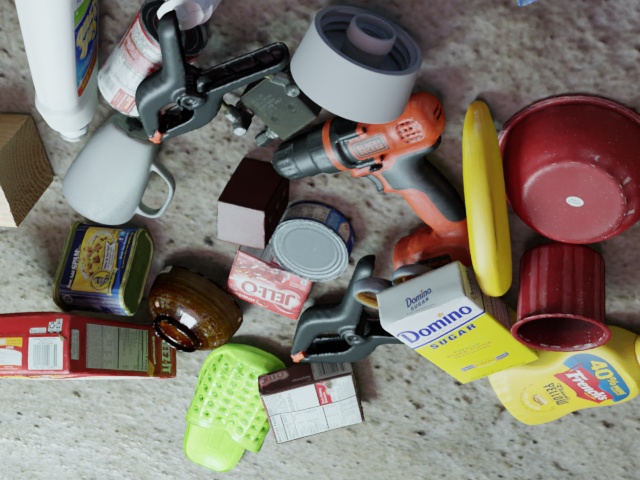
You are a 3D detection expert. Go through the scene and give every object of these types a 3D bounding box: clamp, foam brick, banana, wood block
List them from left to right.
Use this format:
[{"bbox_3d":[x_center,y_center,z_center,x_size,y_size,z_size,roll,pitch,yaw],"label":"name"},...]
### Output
[{"bbox_3d":[-0.410,-0.081,1.159,0.206,0.090,0.090,5,132,17],"label":"wood block"},{"bbox_3d":[-0.122,-0.142,0.946,0.120,0.039,0.172,23,140,-34],"label":"clamp"},{"bbox_3d":[-0.067,-0.037,1.075,0.051,0.078,0.053,14,134,11],"label":"foam brick"},{"bbox_3d":[0.051,0.098,1.178,0.164,0.036,0.210,32,139,-23],"label":"clamp"},{"bbox_3d":[0.151,-0.025,0.974,0.037,0.069,0.198,-8,113,4],"label":"banana"}]

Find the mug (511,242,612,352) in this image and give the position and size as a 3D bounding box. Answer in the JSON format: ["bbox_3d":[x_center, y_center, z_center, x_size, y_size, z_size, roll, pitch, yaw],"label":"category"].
[{"bbox_3d":[0.235,0.059,1.034,0.093,0.081,0.117,-3,152,20],"label":"mug"}]

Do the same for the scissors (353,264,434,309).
[{"bbox_3d":[0.131,0.062,1.077,0.201,0.016,0.096,13,149,-23],"label":"scissors"}]

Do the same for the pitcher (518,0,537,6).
[{"bbox_3d":[0.101,-0.293,0.754,0.243,0.149,0.145,27,150,1],"label":"pitcher"}]

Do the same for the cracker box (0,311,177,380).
[{"bbox_3d":[-0.291,0.126,1.238,0.164,0.072,0.213,-4,171,25],"label":"cracker box"}]

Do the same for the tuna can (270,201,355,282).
[{"bbox_3d":[-0.007,0.001,1.118,0.086,0.033,0.086,11,133,12],"label":"tuna can"}]

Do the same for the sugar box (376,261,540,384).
[{"bbox_3d":[0.140,0.086,1.058,0.093,0.048,0.176,-24,146,25],"label":"sugar box"}]

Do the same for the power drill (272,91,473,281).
[{"bbox_3d":[0.066,-0.045,1.031,0.185,0.057,0.187,-15,125,35],"label":"power drill"}]

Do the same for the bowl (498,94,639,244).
[{"bbox_3d":[0.231,-0.050,0.964,0.162,0.055,0.162,11,133,11],"label":"bowl"}]

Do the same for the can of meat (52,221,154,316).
[{"bbox_3d":[-0.240,0.032,1.189,0.084,0.102,0.057,4,155,14],"label":"can of meat"}]

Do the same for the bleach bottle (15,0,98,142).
[{"bbox_3d":[-0.238,-0.196,0.995,0.068,0.102,0.251,11,140,3],"label":"bleach bottle"}]

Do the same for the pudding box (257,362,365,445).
[{"bbox_3d":[-0.010,0.188,1.257,0.113,0.039,0.090,-13,130,0],"label":"pudding box"}]

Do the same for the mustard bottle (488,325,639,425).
[{"bbox_3d":[0.279,0.135,1.112,0.192,0.058,0.096,-22,119,35],"label":"mustard bottle"}]

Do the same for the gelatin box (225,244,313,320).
[{"bbox_3d":[-0.054,0.043,1.176,0.089,0.030,0.073,23,135,1],"label":"gelatin box"}]

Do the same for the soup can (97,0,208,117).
[{"bbox_3d":[-0.158,-0.169,0.996,0.068,0.068,0.102,36,134,-13],"label":"soup can"}]
